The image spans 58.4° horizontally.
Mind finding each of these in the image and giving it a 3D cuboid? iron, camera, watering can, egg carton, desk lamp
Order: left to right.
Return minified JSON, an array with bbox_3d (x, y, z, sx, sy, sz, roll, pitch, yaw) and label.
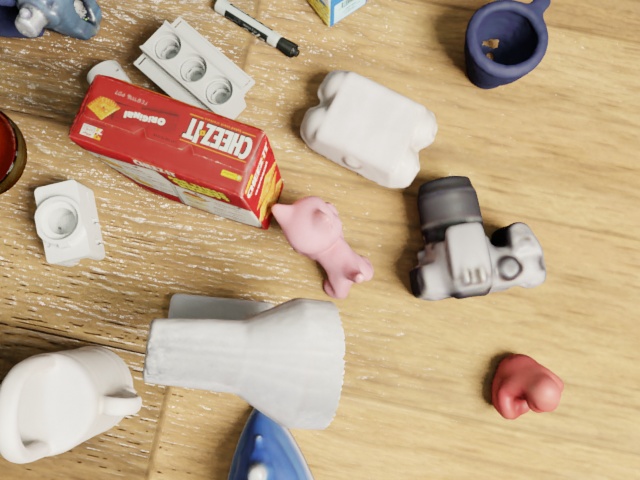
[{"bbox_3d":[-0.275,0.165,0.574,0.173,0.194,0.101,-19,83,-2],"label":"watering can"},{"bbox_3d":[-0.079,0.113,0.571,0.203,0.213,0.118,5,83,1],"label":"desk lamp"},{"bbox_3d":[-0.054,0.305,0.583,0.118,0.141,0.258,-8,83,-1],"label":"iron"},{"bbox_3d":[0.057,-0.130,0.675,0.150,0.069,0.107,26,83,3],"label":"egg carton"},{"bbox_3d":[0.169,-0.005,0.644,0.143,0.101,0.137,-9,83,-1],"label":"camera"}]

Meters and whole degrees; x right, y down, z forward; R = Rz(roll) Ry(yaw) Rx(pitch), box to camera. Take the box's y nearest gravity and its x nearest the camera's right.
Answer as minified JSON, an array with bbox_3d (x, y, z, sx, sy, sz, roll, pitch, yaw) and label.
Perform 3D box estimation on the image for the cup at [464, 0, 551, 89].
[{"bbox_3d":[0.216,-0.229,0.676,0.091,0.095,0.118,42,85,5],"label":"cup"}]

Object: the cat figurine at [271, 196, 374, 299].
[{"bbox_3d":[0.006,0.002,0.634,0.067,0.118,0.128,-40,84,-5],"label":"cat figurine"}]

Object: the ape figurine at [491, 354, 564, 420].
[{"bbox_3d":[0.232,0.165,0.627,0.078,0.092,0.076,-5,83,0],"label":"ape figurine"}]

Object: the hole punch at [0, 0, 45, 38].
[{"bbox_3d":[-0.392,-0.309,0.686,0.108,0.091,0.101,4,83,1],"label":"hole punch"}]

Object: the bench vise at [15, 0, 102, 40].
[{"bbox_3d":[-0.286,-0.335,0.625,0.121,0.220,0.207,-2,83,0],"label":"bench vise"}]
